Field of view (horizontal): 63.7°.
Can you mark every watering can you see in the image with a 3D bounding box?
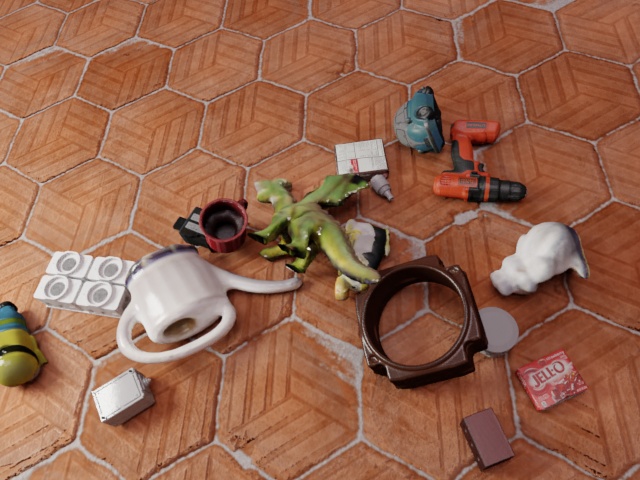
[{"bbox_3d":[-0.228,0.098,0.993,0.351,0.101,0.228,-26,58,-23],"label":"watering can"}]

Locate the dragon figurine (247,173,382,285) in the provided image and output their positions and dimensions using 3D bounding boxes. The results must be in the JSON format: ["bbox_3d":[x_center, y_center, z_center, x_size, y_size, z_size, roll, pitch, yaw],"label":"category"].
[{"bbox_3d":[0.003,-0.050,0.999,0.412,0.120,0.247,16,59,38],"label":"dragon figurine"}]

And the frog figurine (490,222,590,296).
[{"bbox_3d":[0.386,0.034,0.932,0.159,0.120,0.140,-11,26,12],"label":"frog figurine"}]
